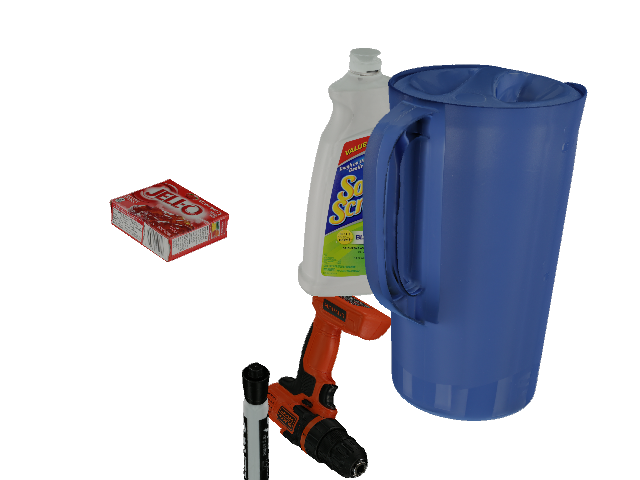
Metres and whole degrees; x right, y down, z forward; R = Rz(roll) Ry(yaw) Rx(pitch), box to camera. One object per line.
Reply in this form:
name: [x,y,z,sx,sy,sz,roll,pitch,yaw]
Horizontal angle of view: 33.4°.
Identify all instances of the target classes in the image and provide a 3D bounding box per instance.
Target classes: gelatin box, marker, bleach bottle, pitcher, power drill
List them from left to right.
gelatin box: [-0.142,-0.021,1.002,0.089,0.030,0.073,31,39,34]
marker: [-0.045,0.134,0.748,0.020,0.121,0.020,1,35,-1]
power drill: [0.015,0.161,1.246,0.057,0.188,0.185,15,10,-43]
bleach bottle: [0.031,-0.068,1.079,0.102,0.251,0.068,-2,25,-8]
pitcher: [0.101,0.003,0.755,0.149,0.243,0.145,2,20,1]
